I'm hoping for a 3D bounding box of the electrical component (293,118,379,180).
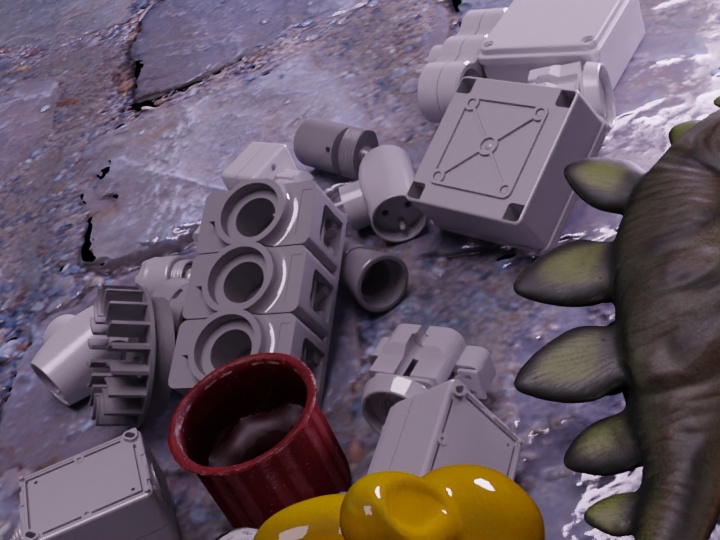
[{"bbox_3d":[-0.015,-0.103,0.921,0.081,0.043,0.043,20,55,44],"label":"electrical component"}]

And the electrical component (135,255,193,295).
[{"bbox_3d":[-0.143,0.010,0.853,0.062,0.043,0.043,-5,40,24],"label":"electrical component"}]

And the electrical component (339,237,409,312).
[{"bbox_3d":[0.000,0.000,0.786,0.044,0.044,0.065,-36,33,-16],"label":"electrical component"}]

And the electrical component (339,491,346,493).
[{"bbox_3d":[-0.009,0.144,0.615,0.035,0.035,0.061,16,49,42],"label":"electrical component"}]

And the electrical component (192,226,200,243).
[{"bbox_3d":[-0.080,-0.022,0.851,0.089,0.050,0.055,2,43,32],"label":"electrical component"}]

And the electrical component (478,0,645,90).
[{"bbox_3d":[0.173,-0.195,0.918,0.109,0.056,0.108,5,45,34],"label":"electrical component"}]

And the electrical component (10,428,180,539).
[{"bbox_3d":[-0.166,0.154,0.664,0.096,0.061,0.061,-23,36,-6],"label":"electrical component"}]

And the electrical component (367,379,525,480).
[{"bbox_3d":[0.040,0.119,0.585,0.061,0.062,0.096,-30,26,41],"label":"electrical component"}]

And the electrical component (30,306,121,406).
[{"bbox_3d":[-0.219,0.058,0.835,0.079,0.044,0.077,21,55,44],"label":"electrical component"}]

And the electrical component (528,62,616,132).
[{"bbox_3d":[0.166,-0.130,0.842,0.057,0.058,0.078,-8,39,26],"label":"electrical component"}]

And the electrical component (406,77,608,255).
[{"bbox_3d":[0.106,-0.077,0.777,0.109,0.056,0.108,17,77,42],"label":"electrical component"}]

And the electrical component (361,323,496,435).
[{"bbox_3d":[0.036,0.073,0.660,0.078,0.058,0.057,4,41,33],"label":"electrical component"}]

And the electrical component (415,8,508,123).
[{"bbox_3d":[0.085,-0.182,0.956,0.074,0.052,0.138,5,44,35],"label":"electrical component"}]

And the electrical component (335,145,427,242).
[{"bbox_3d":[0.009,-0.055,0.847,0.079,0.043,0.077,-20,36,7],"label":"electrical component"}]

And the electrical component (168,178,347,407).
[{"bbox_3d":[-0.070,0.018,0.741,0.089,0.061,0.150,-5,62,24],"label":"electrical component"}]

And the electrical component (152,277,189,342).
[{"bbox_3d":[-0.126,0.034,0.805,0.047,0.055,0.055,14,51,46],"label":"electrical component"}]

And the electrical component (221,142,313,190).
[{"bbox_3d":[-0.061,-0.064,0.879,0.077,0.065,0.047,9,47,37],"label":"electrical component"}]
